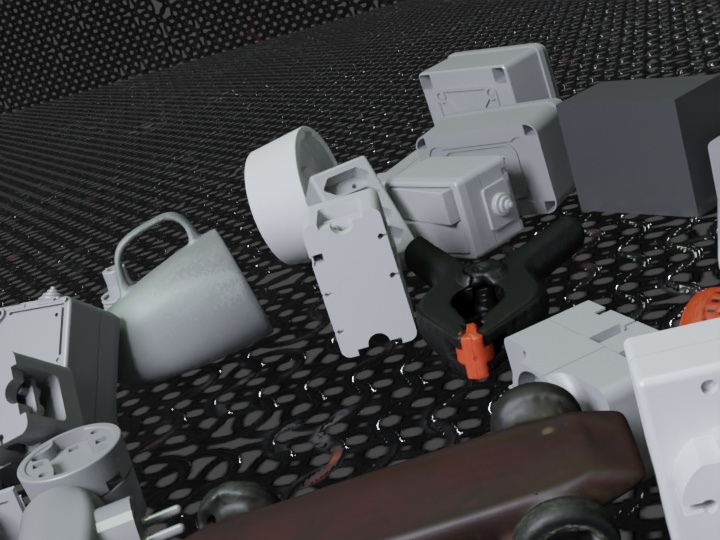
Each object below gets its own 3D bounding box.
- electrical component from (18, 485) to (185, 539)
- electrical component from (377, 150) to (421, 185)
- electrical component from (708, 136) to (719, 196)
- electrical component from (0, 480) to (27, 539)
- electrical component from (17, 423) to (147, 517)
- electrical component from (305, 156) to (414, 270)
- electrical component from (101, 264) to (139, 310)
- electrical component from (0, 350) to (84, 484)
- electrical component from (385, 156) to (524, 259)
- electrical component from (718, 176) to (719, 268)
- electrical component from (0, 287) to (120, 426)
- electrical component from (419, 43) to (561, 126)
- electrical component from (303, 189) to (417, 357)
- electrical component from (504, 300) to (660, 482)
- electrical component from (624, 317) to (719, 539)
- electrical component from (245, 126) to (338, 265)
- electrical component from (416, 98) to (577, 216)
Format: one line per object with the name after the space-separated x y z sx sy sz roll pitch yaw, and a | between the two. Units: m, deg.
-0.119 0.129 0.495 0.079 0.044 0.077 -21 18 -8 | electrical component
0.034 -0.065 0.908 0.076 0.047 0.083 -5 23 35 | electrical component
0.274 -0.067 0.684 0.056 0.050 0.089 -30 23 -34 | electrical component
-0.208 0.138 0.558 0.081 0.042 0.064 -18 15 -3 | electrical component
-0.142 0.114 0.557 0.055 0.047 0.055 -16 18 5 | electrical component
-0.002 -0.027 0.805 0.047 0.083 0.075 -24 -19 -18 | electrical component
-0.176 0.027 0.813 0.048 0.062 0.048 -16 18 5 | electrical component
-0.205 0.090 0.604 0.089 0.050 0.056 -28 -26 17 | electrical component
0.071 -0.045 0.794 0.061 0.061 0.096 -30 22 -33 | electrical component
0.234 -0.032 0.603 0.062 0.061 0.096 3 30 16 | electrical component
-0.190 0.059 0.676 0.062 0.096 0.061 -10 -20 24 | electrical component
0.118 -0.133 0.929 0.056 0.108 0.109 -33 24 -31 | electrical component
0.000 0.000 0.684 0.050 0.089 0.055 -16 18 5 | electrical component
0.108 0.055 0.488 0.056 0.050 0.089 -23 19 -15 | electrical component
0.128 0.070 0.375 0.047 0.083 0.075 -14 19 11 | electrical component
-0.054 -0.056 0.876 0.060 0.108 0.108 -18 17 18 | electrical component
0.112 -0.087 0.852 0.113 0.078 0.057 -2 27 39 | electrical component
